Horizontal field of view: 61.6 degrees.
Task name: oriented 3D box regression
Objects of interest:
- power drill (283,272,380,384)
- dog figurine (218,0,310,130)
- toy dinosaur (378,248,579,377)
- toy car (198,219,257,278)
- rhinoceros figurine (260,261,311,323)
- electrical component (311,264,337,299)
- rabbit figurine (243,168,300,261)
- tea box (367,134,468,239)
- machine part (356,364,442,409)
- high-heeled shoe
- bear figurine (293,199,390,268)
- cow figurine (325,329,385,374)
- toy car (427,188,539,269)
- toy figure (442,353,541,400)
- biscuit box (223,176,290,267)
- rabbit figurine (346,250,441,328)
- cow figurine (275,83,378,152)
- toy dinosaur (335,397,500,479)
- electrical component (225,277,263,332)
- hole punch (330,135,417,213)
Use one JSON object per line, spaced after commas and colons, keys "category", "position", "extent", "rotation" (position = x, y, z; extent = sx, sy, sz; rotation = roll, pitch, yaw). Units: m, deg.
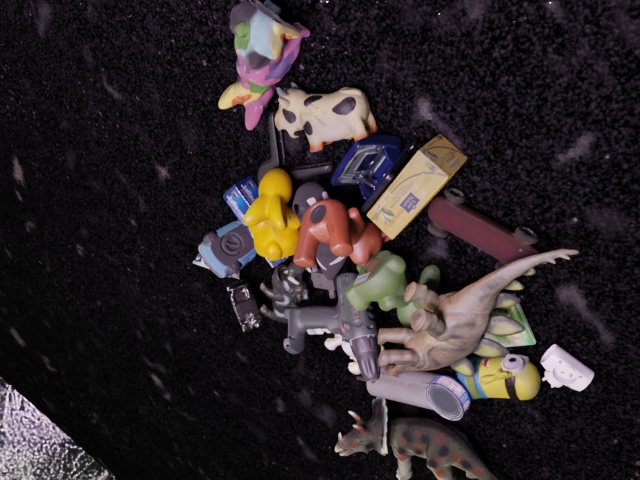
{"category": "power drill", "position": [0.024, 0.191, 1.128], "extent": [0.207, 0.086, 0.232], "rotation": [-17, 66, 33]}
{"category": "dog figurine", "position": [-0.119, -0.306, 0.963], "extent": [0.108, 0.191, 0.219], "rotation": [35, 117, 6]}
{"category": "toy dinosaur", "position": [0.242, 0.144, 0.948], "extent": [0.198, 0.105, 0.471], "rotation": [15, 139, -14]}
{"category": "toy car", "position": [-0.206, 0.016, 1.243], "extent": [0.109, 0.162, 0.103], "rotation": [52, 152, -4]}
{"category": "rhinoceros figurine", "position": [-0.078, 0.121, 1.255], "extent": [0.112, 0.073, 0.190], "rotation": [31, 131, 20]}
{"category": "electrical component", "position": [0.009, 0.088, 1.205], "extent": [0.063, 0.021, 0.093], "rotation": [5, 120, 35]}
{"category": "rabbit figurine", "position": [-0.096, -0.055, 1.074], "extent": [0.122, 0.162, 0.173], "rotation": [7, 106, 14]}
{"category": "tea box", "position": [0.166, -0.090, 0.928], "extent": [0.068, 0.098, 0.169], "rotation": [43, 135, 8]}
{"category": "machine part", "position": [0.191, 0.317, 1.170], "extent": [0.243, 0.079, 0.079], "rotation": [2, 117, 35]}
{"category": "high-heeled shoe", "position": [-0.002, -0.003, 1.069], "extent": [0.086, 0.145, 0.248], "rotation": [9, 117, 26]}
{"category": "bear figurine", "position": [0.051, 0.007, 0.998], "extent": [0.120, 0.132, 0.195], "rotation": [-17, 146, 31]}
{"category": "cow figurine", "position": [0.063, 0.212, 1.208], "extent": [0.167, 0.068, 0.098], "rotation": [46, 128, 0]}
{"category": "toy car", "position": [0.278, -0.014, 0.921], "extent": [0.202, 0.053, 0.089], "rotation": [31, 120, 23]}
{"category": "toy figure", "position": [0.331, 0.266, 1.034], "extent": [0.180, 0.082, 0.089], "rotation": [-23, 112, 38]}
{"category": "biscuit box", "position": [-0.131, -0.041, 1.203], "extent": [0.059, 0.063, 0.202], "rotation": [-33, 94, 42]}
{"category": "rabbit figurine", "position": [0.165, 0.099, 1.055], "extent": [0.159, 0.121, 0.170], "rotation": [-32, 110, 36]}
{"category": "cow figurine", "position": [-0.002, -0.230, 0.977], "extent": [0.195, 0.085, 0.127], "rotation": [-3, 112, 34]}
{"category": "toy dinosaur", "position": [0.241, 0.450, 1.185], "extent": [0.405, 0.131, 0.191], "rotation": [1, 125, 27]}
{"category": "electrical component", "position": [-0.189, 0.156, 1.331], "extent": [0.134, 0.058, 0.114], "rotation": [-160, 52, -76]}
{"category": "hole punch", "position": [0.092, -0.128, 0.946], "extent": [0.092, 0.116, 0.142], "rotation": [37, 133, 6]}
